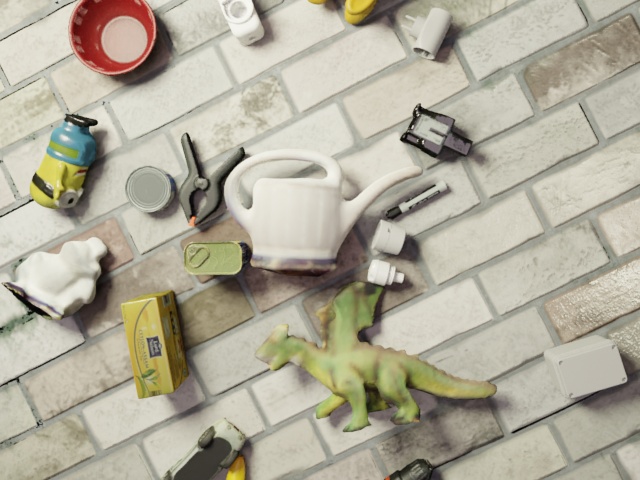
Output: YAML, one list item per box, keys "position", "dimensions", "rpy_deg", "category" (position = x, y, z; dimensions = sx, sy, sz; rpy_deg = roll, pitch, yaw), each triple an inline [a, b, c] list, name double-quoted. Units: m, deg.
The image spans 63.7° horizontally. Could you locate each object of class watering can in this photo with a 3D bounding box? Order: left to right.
- position: [0.003, -0.046, 0.906]
  dimensions: [0.348, 0.104, 0.224]
  rpy_deg: [3, 92, 2]
  category: "watering can"

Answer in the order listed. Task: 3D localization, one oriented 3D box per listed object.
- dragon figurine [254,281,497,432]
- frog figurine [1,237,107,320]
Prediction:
- position: [0.092, 0.193, 0.914]
  dimensions: [0.411, 0.121, 0.244]
  rpy_deg: [-9, 82, -6]
  category: "dragon figurine"
- position: [-0.468, 0.061, 0.945]
  dimensions: [0.138, 0.120, 0.163]
  rpy_deg: [26, 57, 9]
  category: "frog figurine"
